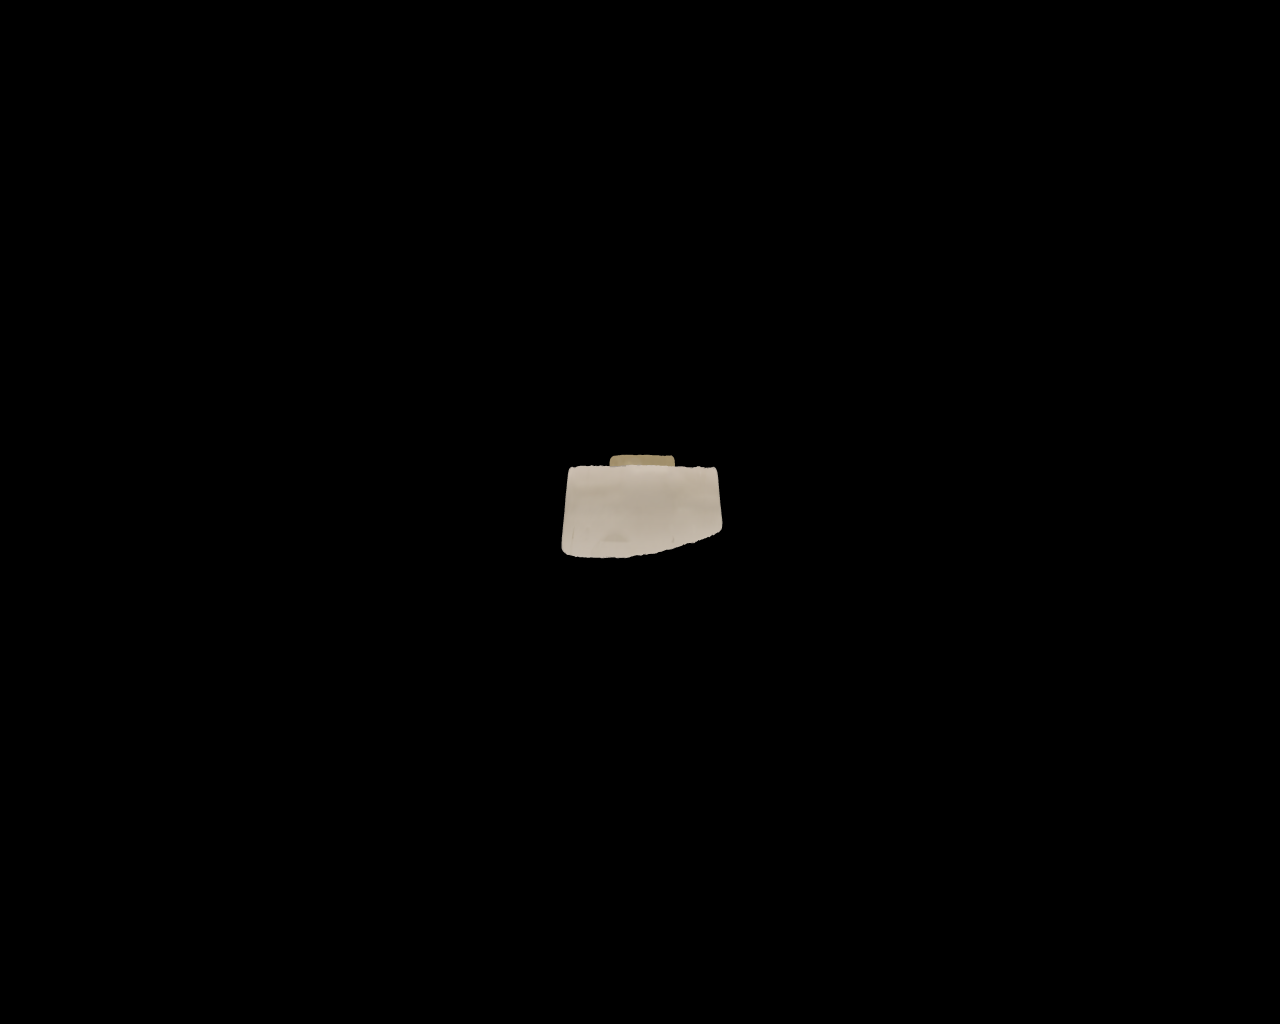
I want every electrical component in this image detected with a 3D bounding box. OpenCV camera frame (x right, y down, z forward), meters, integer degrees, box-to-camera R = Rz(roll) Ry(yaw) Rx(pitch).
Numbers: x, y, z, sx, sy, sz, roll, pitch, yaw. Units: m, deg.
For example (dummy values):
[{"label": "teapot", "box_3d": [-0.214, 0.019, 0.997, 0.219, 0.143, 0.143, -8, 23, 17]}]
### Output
[{"label": "electrical component", "box_3d": [0.001, -0.003, 0.650, 0.099, 0.064, 0.099, 0, 0, 0]}]
